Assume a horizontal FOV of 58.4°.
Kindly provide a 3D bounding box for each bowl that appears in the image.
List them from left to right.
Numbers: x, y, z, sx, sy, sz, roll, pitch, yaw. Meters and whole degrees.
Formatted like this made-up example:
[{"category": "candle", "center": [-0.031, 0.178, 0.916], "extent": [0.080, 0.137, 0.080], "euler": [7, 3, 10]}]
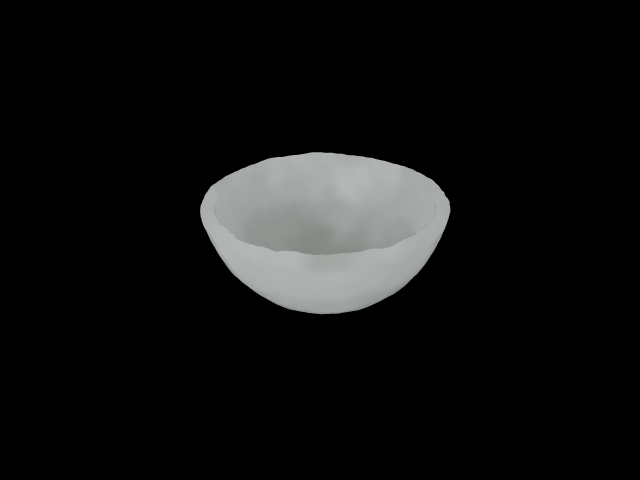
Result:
[{"category": "bowl", "center": [0.004, 0.001, 0.400], "extent": [0.167, 0.075, 0.167], "euler": [0, 29, 0]}]
